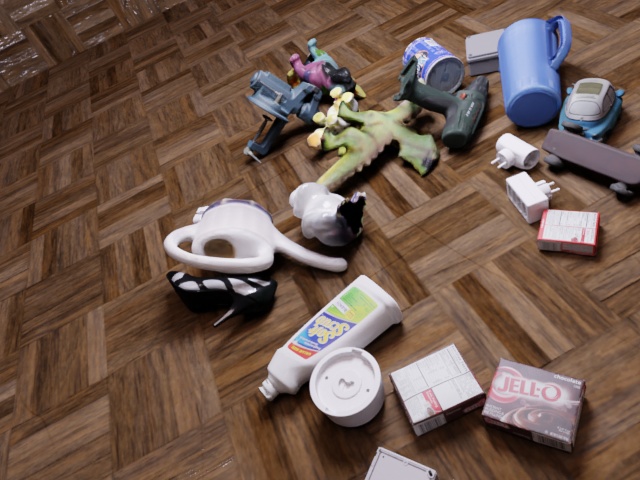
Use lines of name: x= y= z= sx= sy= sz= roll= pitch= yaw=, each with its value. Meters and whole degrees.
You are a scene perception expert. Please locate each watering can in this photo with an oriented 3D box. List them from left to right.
watering can: x=-0.128 y=0.004 z=1.033 sx=0.347 sy=0.102 sz=0.229 roll=4 pitch=27 yaw=-7

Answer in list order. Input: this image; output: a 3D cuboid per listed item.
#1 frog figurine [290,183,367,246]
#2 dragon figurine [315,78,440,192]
frog figurine: x=0.003 y=-0.051 z=1.023 sx=0.159 sy=0.120 sz=0.140 roll=5 pitch=37 yaw=33
dragon figurine: x=0.140 y=-0.205 z=1.139 sx=0.243 sy=0.119 sz=0.418 roll=13 pitch=63 yaw=24
